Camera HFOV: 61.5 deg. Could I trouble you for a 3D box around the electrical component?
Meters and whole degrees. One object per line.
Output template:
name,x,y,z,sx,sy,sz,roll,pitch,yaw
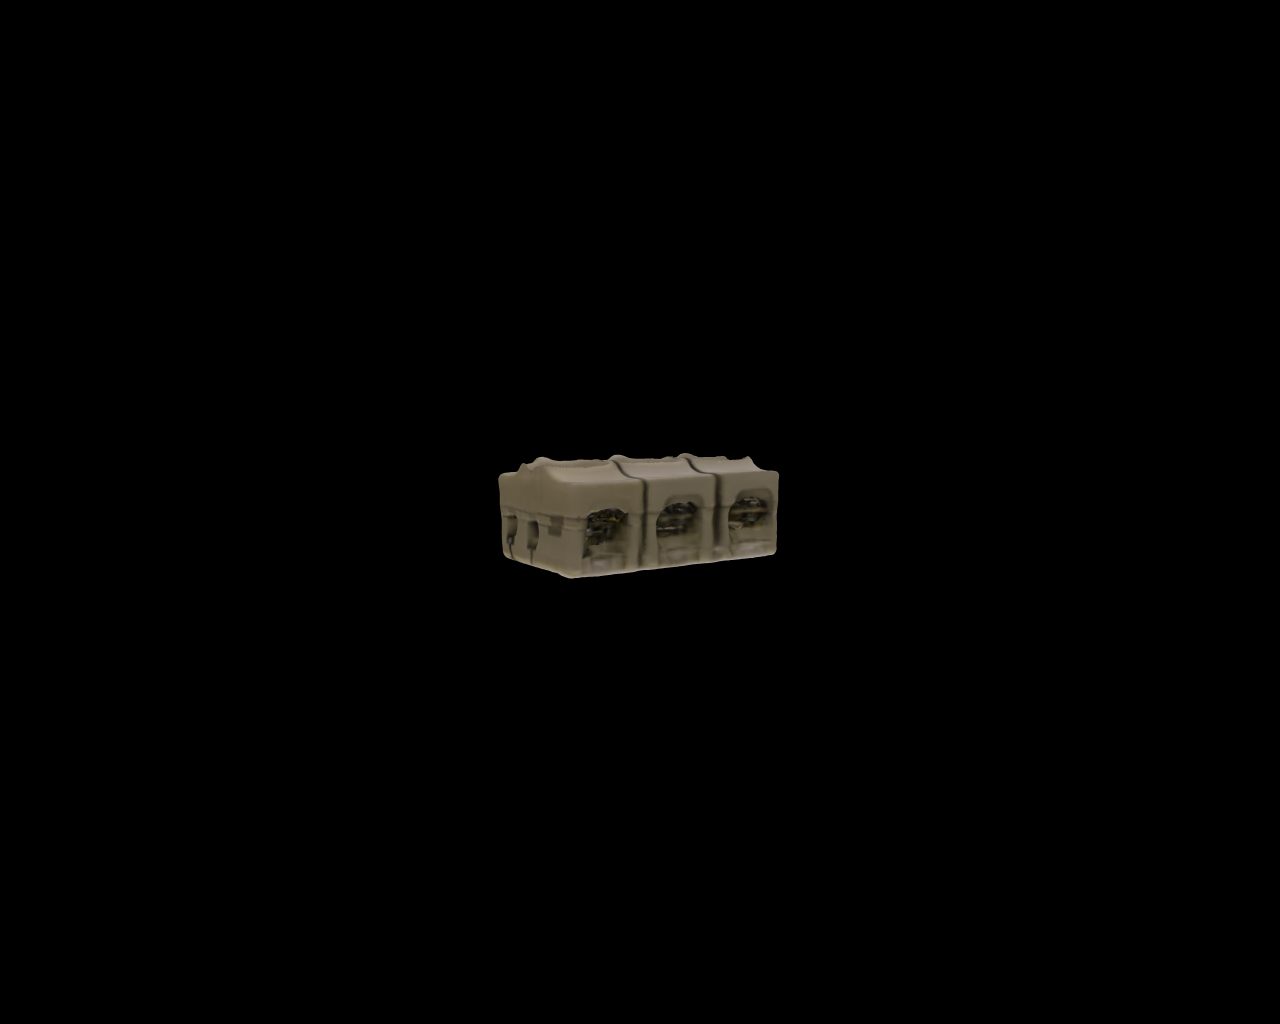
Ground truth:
electrical component,0.001,-0.003,0.650,0.150,0.061,0.089,-4,7,-33
